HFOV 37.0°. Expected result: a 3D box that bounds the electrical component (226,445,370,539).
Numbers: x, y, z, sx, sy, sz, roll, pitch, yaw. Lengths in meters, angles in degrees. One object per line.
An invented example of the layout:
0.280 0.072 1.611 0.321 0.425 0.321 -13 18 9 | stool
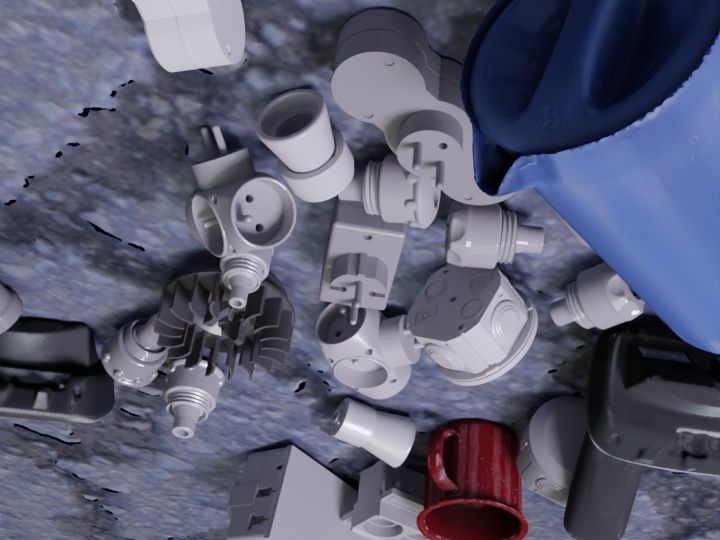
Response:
-0.048 0.238 0.995 0.062 0.089 0.150 -15 137 36 | electrical component

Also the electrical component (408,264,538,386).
0.077 0.035 0.740 0.080 0.080 0.051 -21 129 29 | electrical component

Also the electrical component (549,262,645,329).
0.161 0.021 0.738 0.062 0.043 0.043 -25 132 34 | electrical component

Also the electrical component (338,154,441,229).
0.018 -0.051 0.670 0.062 0.048 0.048 4 142 14 | electrical component

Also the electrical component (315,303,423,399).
0.019 0.055 0.800 0.079 0.044 0.077 -14 137 24 | electrical component

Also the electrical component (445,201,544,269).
0.087 -0.022 0.696 0.062 0.043 0.043 5 141 0 | electrical component

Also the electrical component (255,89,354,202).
-0.032 -0.074 0.647 0.045 0.045 0.055 -9 139 19 | electrical component

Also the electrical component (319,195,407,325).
0.000 0.000 0.709 0.047 0.075 0.083 9 141 -3 | electrical component

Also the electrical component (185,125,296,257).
-0.082 -0.052 0.671 0.077 0.044 0.079 4 115 60 | electrical component

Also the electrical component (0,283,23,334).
-0.283 0.022 0.805 0.040 0.040 0.046 -14 131 23 | electrical component

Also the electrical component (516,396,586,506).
0.168 0.147 0.865 0.080 0.080 0.051 11 146 -6 | electrical component

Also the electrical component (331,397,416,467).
0.009 0.133 0.902 0.065 0.044 0.044 24 138 -14 | electrical component

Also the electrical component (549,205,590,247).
0.130 -0.055 0.649 0.043 0.043 0.081 -20 134 29 | electrical component

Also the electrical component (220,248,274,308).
-0.078 -0.001 0.729 0.035 0.061 0.035 4 141 3 | electrical component

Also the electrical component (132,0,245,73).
-0.081 -0.163 0.538 0.074 0.052 0.138 -5 139 14 | electrical component

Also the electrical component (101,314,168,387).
-0.168 0.057 0.830 0.048 0.048 0.062 26 130 -23 | electrical component

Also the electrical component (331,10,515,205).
0.040 -0.078 0.609 0.052 0.073 0.138 -29 130 36 | electrical component

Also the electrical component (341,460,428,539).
0.056 0.224 0.988 0.121 0.063 0.079 27 137 -24 | electrical component

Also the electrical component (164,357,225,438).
-0.137 0.105 0.868 0.048 0.062 0.048 4 141 3 | electrical component
